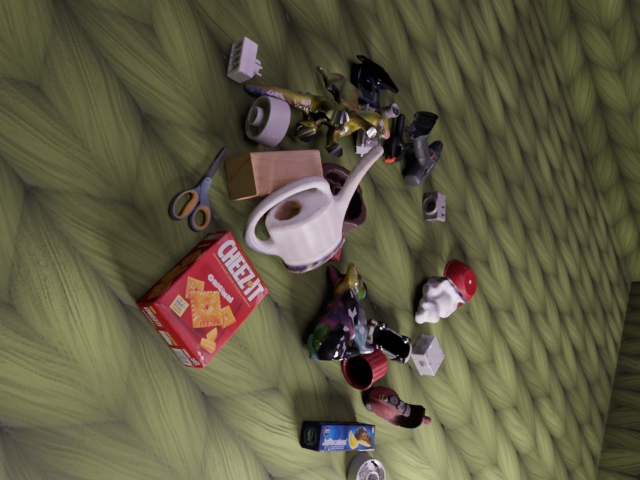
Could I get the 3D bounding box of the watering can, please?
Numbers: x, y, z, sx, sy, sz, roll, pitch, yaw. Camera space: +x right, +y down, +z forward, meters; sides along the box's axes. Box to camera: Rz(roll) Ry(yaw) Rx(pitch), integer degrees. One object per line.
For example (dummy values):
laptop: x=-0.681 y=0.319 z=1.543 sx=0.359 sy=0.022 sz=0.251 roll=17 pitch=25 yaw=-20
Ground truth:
watering can: x=0.003 y=-0.056 z=1.120 sx=0.349 sy=0.106 sz=0.219 roll=-28 pitch=136 yaw=-9

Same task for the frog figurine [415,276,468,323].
frog figurine: x=0.346 y=0.191 z=1.565 sx=0.160 sy=0.125 sz=0.135 roll=-40 pitch=130 yaw=-3

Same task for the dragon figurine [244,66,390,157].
dragon figurine: x=0.017 y=-0.346 z=1.285 sx=0.408 sy=0.120 sz=0.249 roll=26 pitch=41 yaw=-20
